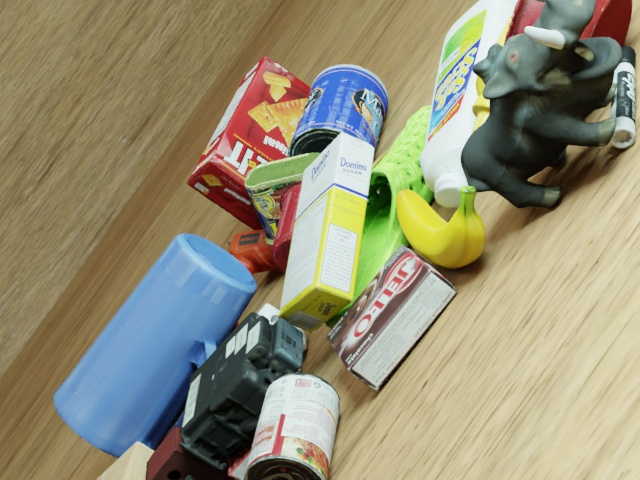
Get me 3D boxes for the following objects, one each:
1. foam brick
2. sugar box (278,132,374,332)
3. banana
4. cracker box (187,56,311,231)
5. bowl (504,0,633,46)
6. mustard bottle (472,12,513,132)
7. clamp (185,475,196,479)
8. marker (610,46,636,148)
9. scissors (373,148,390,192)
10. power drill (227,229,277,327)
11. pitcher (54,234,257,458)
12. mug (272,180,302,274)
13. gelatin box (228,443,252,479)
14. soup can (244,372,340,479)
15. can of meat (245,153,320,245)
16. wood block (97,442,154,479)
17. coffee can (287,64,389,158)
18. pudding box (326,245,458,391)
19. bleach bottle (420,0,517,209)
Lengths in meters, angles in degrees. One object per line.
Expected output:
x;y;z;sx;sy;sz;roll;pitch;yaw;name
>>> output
-0.126;0.231;1.048;0.053;0.078;0.051;-53;18;10;foam brick
0.007;-0.008;1.040;0.093;0.048;0.176;-42;31;55;sugar box
0.106;-0.011;0.926;0.198;0.037;0.069;-174;84;-77;banana
-0.054;-0.115;1.383;0.072;0.164;0.213;-39;22;47;cracker box
0.210;-0.170;0.871;0.161;0.055;0.162;-41;-35;-38;bowl
0.190;-0.170;0.963;0.191;0.058;0.096;-58;-23;-13;mustard bottle
-0.082;0.249;0.923;0.120;0.039;0.171;-32;29;31;clamp
0.237;-0.115;0.834;0.020;0.020;0.121;-40;22;40;marker
0.107;-0.108;1.187;0.202;0.016;0.096;-44;21;32;scissors
-0.097;0.073;1.297;0.185;0.057;0.187;-6;46;51;power drill
-0.172;0.123;1.184;0.243;0.149;0.145;-55;5;9;pitcher
-0.008;0.001;1.181;0.117;0.093;0.081;99;-177;-47;mug
-0.056;0.184;1.031;0.073;0.030;0.089;-49;18;17;gelatin box
-0.021;0.169;0.897;0.069;0.068;0.102;-44;19;32;soup can
-0.029;-0.050;1.254;0.102;0.084;0.057;-12;31;17;can of meat
-0.191;0.314;1.041;0.091;0.090;0.206;-45;18;28;wood block
0.024;-0.137;1.320;0.103;0.102;0.140;-41;21;39;coffee can
0.060;0.065;0.928;0.113;0.039;0.090;-53;16;3;pudding box
0.150;-0.132;1.037;0.103;0.068;0.250;-38;25;43;bleach bottle
